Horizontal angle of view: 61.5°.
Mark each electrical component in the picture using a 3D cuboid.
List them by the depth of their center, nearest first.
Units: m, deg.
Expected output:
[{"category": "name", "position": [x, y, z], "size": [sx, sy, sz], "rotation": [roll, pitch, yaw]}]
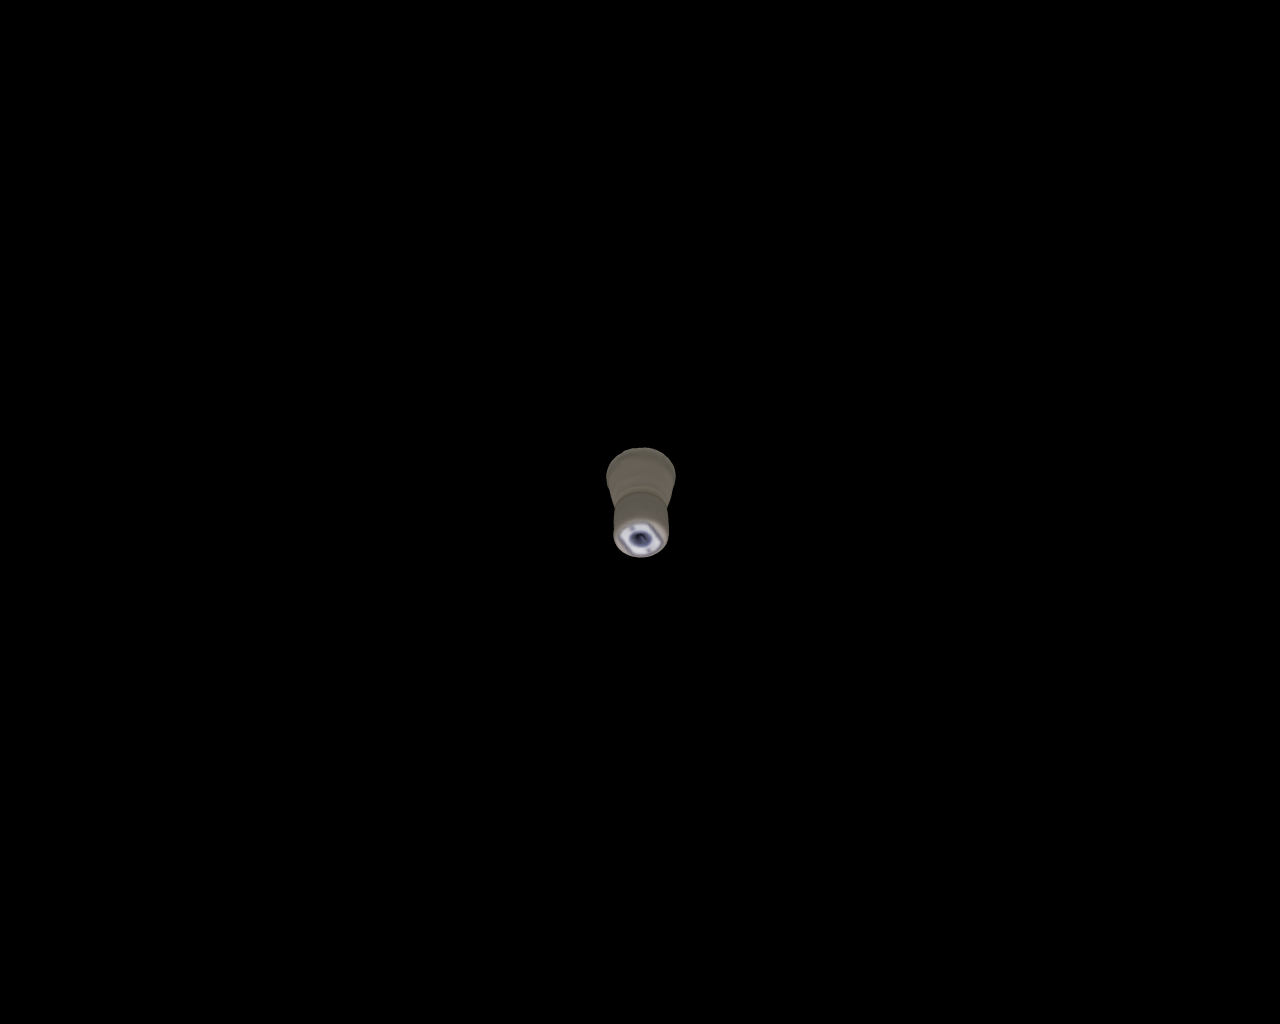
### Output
[{"category": "electrical component", "position": [0.001, -0.003, 0.650], "size": [0.044, 0.044, 0.065], "rotation": [0, 40, 0]}]
